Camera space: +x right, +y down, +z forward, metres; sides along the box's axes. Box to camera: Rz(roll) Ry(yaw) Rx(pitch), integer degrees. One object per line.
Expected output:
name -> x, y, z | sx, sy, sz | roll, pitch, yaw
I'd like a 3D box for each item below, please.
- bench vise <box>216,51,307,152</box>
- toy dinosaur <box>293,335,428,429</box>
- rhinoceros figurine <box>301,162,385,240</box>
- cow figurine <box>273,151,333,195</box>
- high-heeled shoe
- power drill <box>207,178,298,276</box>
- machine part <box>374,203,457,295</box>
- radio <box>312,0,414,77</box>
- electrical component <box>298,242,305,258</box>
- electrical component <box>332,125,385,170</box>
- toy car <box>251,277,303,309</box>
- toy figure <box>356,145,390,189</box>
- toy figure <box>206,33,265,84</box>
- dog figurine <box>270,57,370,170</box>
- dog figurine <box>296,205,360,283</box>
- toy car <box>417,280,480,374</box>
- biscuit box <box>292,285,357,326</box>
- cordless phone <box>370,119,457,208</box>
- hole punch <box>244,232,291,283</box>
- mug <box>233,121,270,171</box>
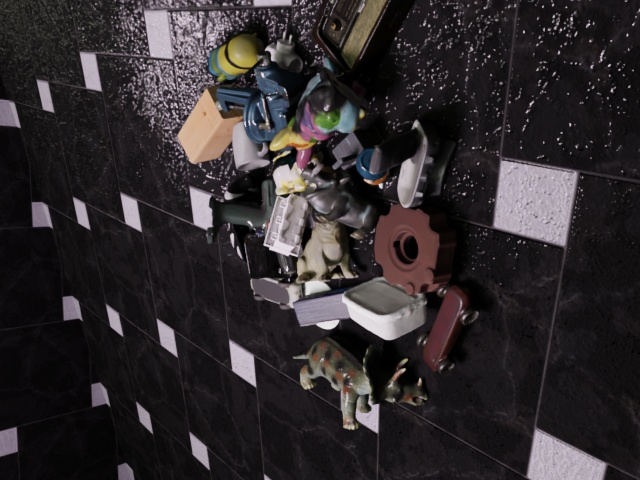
bench vise -> -0.140, -0.298, 1.152 | 0.241, 0.129, 0.223 | 17, 149, 31
toy dinosaur -> 0.050, 0.292, 1.253 | 0.405, 0.131, 0.192 | 23, 111, 44
rhinoceros figurine -> 0.040, -0.080, 1.068 | 0.190, 0.112, 0.073 | 34, 179, -1
cow figurine -> -0.038, -0.157, 1.176 | 0.167, 0.068, 0.098 | -12, 93, 48
high-heeled shoe -> -0.188, -0.048, 1.356 | 0.248, 0.086, 0.145 | 114, 143, -60
power drill -> -0.156, -0.029, 1.240 | 0.086, 0.207, 0.232 | 91, 177, -76
machine part -> 0.173, 0.013, 1.003 | 0.180, 0.056, 0.179 | 11, 104, 53
radio -> 0.081, -0.411, 0.920 | 0.131, 0.073, 0.229 | 51, 137, 18
electrical component -> -0.031, 0.052, 1.294 | 0.063, 0.021, 0.093 | 20, 120, 40
electrical component -> 0.062, -0.170, 1.018 | 0.048, 0.119, 0.075 | 60, 142, 7
toy car -> -0.115, 0.128, 1.393 | 0.202, 0.056, 0.073 | 11, 109, 49
toy figure -> 0.101, -0.134, 0.981 | 0.058, 0.154, 0.064 | 42, 95, 9
toy figure -> -0.197, -0.407, 1.213 | 0.180, 0.089, 0.082 | 1, 115, 45
dog figurine -> -0.009, -0.218, 1.024 | 0.108, 0.192, 0.219 | 30, 124, -19
dog figurine -> 0.002, -0.004, 1.192 | 0.172, 0.121, 0.190 | -11, 85, 46
toy car -> 0.244, 0.168, 1.025 | 0.089, 0.053, 0.202 | 49, 140, 43
biscuit box -> 0.032, 0.148, 1.221 | 0.203, 0.059, 0.062 | -15, 95, 42
cordless phone -> 0.139, -0.116, 0.909 | 0.089, 0.184, 0.146 | 32, 128, 29
hole punch -> -0.117, 0.032, 1.341 | 0.116, 0.092, 0.142 | -4, 100, 10
mug -> -0.164, -0.229, 1.266 | 0.109, 0.081, 0.107 | -23, 81, 55
